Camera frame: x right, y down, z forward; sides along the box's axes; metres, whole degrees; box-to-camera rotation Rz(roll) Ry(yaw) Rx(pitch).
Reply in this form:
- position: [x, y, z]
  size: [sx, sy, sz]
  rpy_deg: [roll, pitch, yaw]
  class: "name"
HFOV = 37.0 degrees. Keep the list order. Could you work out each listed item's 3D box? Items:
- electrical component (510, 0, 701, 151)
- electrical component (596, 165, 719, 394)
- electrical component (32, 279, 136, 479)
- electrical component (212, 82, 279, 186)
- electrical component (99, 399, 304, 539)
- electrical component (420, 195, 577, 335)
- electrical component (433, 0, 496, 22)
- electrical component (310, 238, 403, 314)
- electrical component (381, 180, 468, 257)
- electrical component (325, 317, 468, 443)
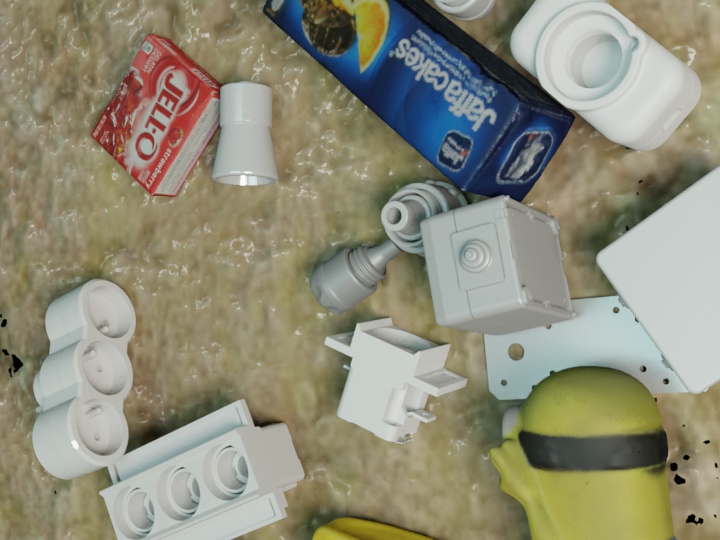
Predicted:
- position: [0.132, -0.112, 0.587]
  size: [0.095, 0.059, 0.053]
  rpy_deg: [45, 110, 21]
  class: "electrical component"
- position: [0.187, 0.005, 0.560]
  size: [0.100, 0.048, 0.099]
  rpy_deg: [-38, 71, 17]
  class: "electrical component"
- position: [-0.203, 0.080, 0.755]
  size: [0.074, 0.052, 0.138]
  rpy_deg: [-24, 54, 32]
  class: "electrical component"
- position: [-0.076, -0.091, 0.713]
  size: [0.044, 0.044, 0.065]
  rpy_deg: [-3, 84, 29]
  class: "electrical component"
- position: [-0.103, 0.143, 0.715]
  size: [0.121, 0.063, 0.078]
  rpy_deg: [-27, 77, 26]
  class: "electrical component"
- position: [0.072, 0.000, 0.598]
  size: [0.061, 0.096, 0.061]
  rpy_deg: [-15, 75, 28]
  class: "electrical component"
- position: [0.056, -0.167, 0.627]
  size: [0.035, 0.061, 0.035]
  rpy_deg: [0, 91, 29]
  class: "electrical component"
- position: [0.000, 0.000, 0.675]
  size: [0.061, 0.035, 0.035]
  rpy_deg: [-35, 74, 22]
  class: "electrical component"
- position: [0.034, -0.031, 0.640]
  size: [0.048, 0.062, 0.048]
  rpy_deg: [0, 90, 29]
  class: "electrical component"
- position: [0.018, 0.068, 0.660]
  size: [0.081, 0.042, 0.063]
  rpy_deg: [23, 103, 27]
  class: "electrical component"
